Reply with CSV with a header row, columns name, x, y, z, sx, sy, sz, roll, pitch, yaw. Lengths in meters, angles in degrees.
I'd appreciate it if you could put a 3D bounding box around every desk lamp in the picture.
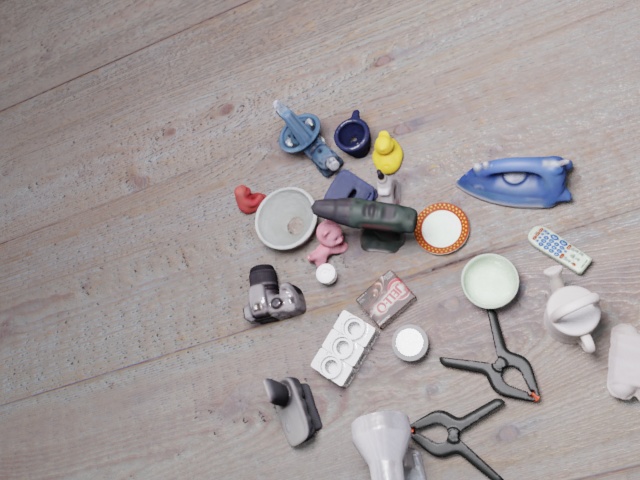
name,x,y,z,sx,sy,sz,roll,pitch,yaw
desk lamp,0.145,0.449,1.135,0.117,0.214,0.203,-17,68,13

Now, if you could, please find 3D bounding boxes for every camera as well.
name,x,y,z,sx,sy,sz,roll,pitch,yaw
camera,-0.122,0.125,1.394,0.143,0.101,0.137,-16,68,13

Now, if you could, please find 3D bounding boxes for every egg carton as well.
name,x,y,z,sx,sy,sz,roll,pitch,yaw
egg carton,0.624,0.242,1.124,0.107,0.069,0.150,6,74,20

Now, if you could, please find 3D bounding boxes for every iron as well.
name,x,y,z,sx,sy,sz,roll,pitch,yaw
iron,0.428,-0.148,1.279,0.257,0.142,0.119,2,73,19

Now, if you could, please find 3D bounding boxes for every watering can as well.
name,x,y,z,sx,sy,sz,roll,pitch,yaw
watering can,0.494,0.136,1.133,0.101,0.194,0.172,-43,65,1

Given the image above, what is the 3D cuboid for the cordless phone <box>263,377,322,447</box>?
name,x,y,z,sx,sy,sz,roll,pitch,yaw
cordless phone,-0.076,0.371,1.249,0.094,0.185,0.147,-29,66,7

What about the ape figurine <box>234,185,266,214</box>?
name,x,y,z,sx,sy,sz,roll,pitch,yaw
ape figurine,-0.193,-0.114,1.502,0.076,0.092,0.077,-46,65,-1

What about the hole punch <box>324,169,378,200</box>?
name,x,y,z,sx,sy,sz,roll,pitch,yaw
hole punch,0.077,-0.107,1.410,0.100,0.091,0.109,29,83,24

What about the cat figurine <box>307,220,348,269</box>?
name,x,y,z,sx,sy,sz,roll,pitch,yaw
cat figurine,0.013,0.005,1.379,0.067,0.118,0.128,38,87,25

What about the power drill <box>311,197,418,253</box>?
name,x,y,z,sx,sy,sz,roll,pitch,yaw
power drill,0.114,-0.036,1.309,0.229,0.209,0.075,3,73,19

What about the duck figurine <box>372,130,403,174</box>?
name,x,y,z,sx,sy,sz,roll,pitch,yaw
duck figurine,0.162,-0.221,1.423,0.077,0.086,0.104,-5,71,17

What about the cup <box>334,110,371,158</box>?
name,x,y,z,sx,sy,sz,roll,pitch,yaw
cup,0.092,-0.261,1.454,0.091,0.095,0.118,3,74,20

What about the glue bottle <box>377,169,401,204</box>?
name,x,y,z,sx,sy,sz,roll,pitch,yaw
glue bottle,0.156,-0.124,1.344,0.037,0.173,0.078,-1,72,19

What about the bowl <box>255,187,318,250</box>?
name,x,y,z,sx,sy,sz,roll,pitch,yaw
bowl,-0.076,-0.045,1.449,0.167,0.075,0.167,-6,71,17

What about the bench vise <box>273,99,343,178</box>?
name,x,y,z,sx,sy,sz,roll,pitch,yaw
bench vise,-0.028,-0.264,1.426,0.206,0.220,0.121,26,82,24
